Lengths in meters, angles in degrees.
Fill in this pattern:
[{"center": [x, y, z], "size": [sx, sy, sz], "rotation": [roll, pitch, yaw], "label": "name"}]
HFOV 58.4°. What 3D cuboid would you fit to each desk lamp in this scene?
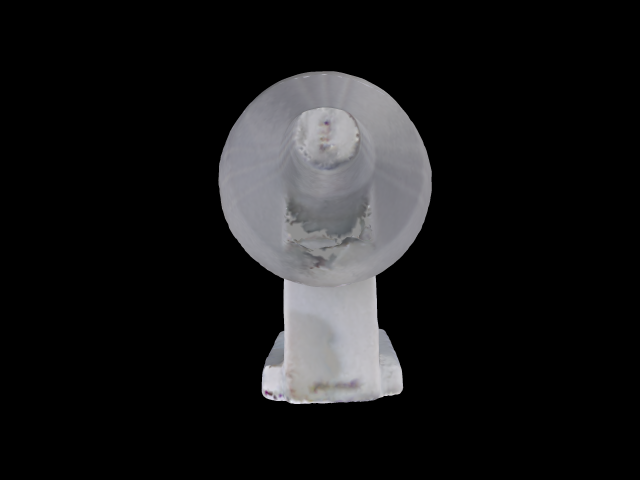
[{"center": [0.004, 0.001, 0.400], "size": [0.118, 0.213, 0.203], "rotation": [0, 4, 0], "label": "desk lamp"}]
